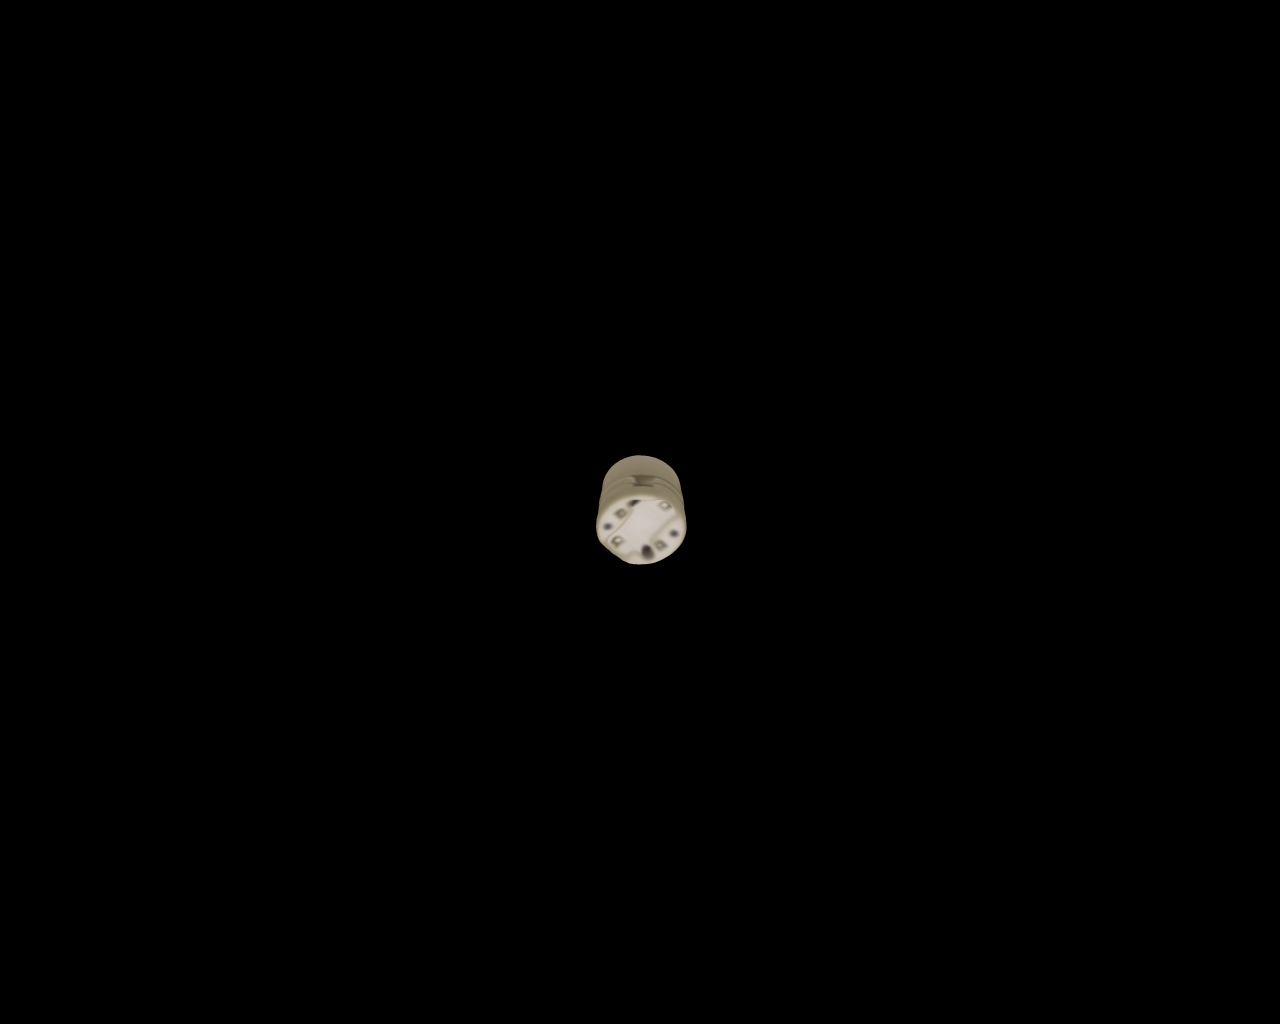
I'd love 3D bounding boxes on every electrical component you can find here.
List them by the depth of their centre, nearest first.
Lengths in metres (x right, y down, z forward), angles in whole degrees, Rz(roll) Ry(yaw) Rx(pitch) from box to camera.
[{"bbox_3d":[0.001,-0.003,0.650,0.055,0.055,0.047,0,36,0],"label":"electrical component"}]
